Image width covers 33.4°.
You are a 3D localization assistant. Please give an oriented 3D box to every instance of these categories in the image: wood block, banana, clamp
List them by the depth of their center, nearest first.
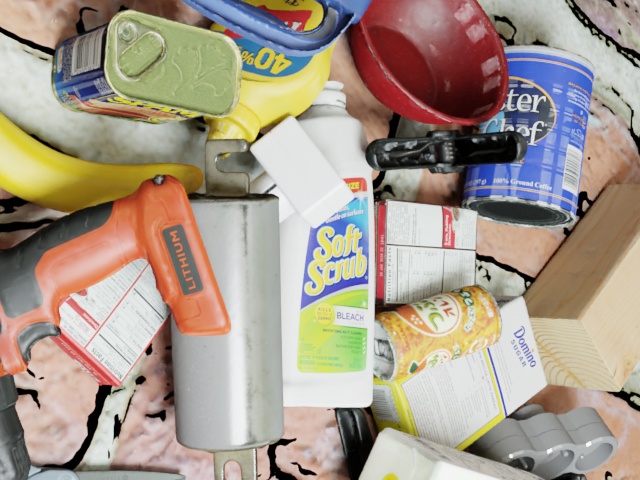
[{"bbox_3d":[-0.164,-0.051,0.703,0.197,0.037,0.069,26,90,-38],"label":"banana"},{"bbox_3d":[0.111,-0.072,0.865,0.171,0.120,0.039,-24,117,-74],"label":"clamp"},{"bbox_3d":[0.048,0.244,0.872,0.209,0.036,0.164,39,64,-30],"label":"clamp"},{"bbox_3d":[0.284,0.041,1.037,0.205,0.090,0.090,-47,116,-30],"label":"wood block"}]

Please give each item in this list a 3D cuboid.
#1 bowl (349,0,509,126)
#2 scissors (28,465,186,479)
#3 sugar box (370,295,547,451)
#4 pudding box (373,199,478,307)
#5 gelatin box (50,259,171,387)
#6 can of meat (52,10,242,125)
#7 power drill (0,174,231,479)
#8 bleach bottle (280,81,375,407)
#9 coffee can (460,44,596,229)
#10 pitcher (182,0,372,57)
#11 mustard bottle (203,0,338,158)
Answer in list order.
[{"bbox_3d":[0.079,-0.154,0.880,0.161,0.055,0.162,19,56,-30],"label":"bowl"},{"bbox_3d":[-0.182,0.177,0.700,0.201,0.016,0.096,27,73,-35],"label":"scissors"},{"bbox_3d":[0.121,0.124,0.931,0.175,0.048,0.093,-27,106,-39],"label":"sugar box"},{"bbox_3d":[0.084,0.013,0.908,0.113,0.039,0.090,4,87,-37],"label":"pudding box"},{"bbox_3d":[-0.143,0.044,0.727,0.073,0.030,0.089,50,59,-28],"label":"gelatin box"},{"bbox_3d":[-0.118,-0.112,0.717,0.101,0.084,0.057,7,85,-39],"label":"can of meat"},{"bbox_3d":[-0.153,0.050,0.649,0.187,0.057,0.184,-18,94,-7],"label":"power drill"},{"bbox_3d":[-0.005,0.001,0.822,0.102,0.068,0.251,6,81,-35],"label":"bleach bottle"},{"bbox_3d":[0.185,-0.090,0.952,0.102,0.103,0.140,17,78,-38],"label":"coffee can"},{"bbox_3d":[-0.056,-0.240,0.699,0.242,0.145,0.149,23,45,-7],"label":"pitcher"},{"bbox_3d":[-0.035,-0.143,0.783,0.058,0.096,0.191,73,39,-65],"label":"mustard bottle"}]
